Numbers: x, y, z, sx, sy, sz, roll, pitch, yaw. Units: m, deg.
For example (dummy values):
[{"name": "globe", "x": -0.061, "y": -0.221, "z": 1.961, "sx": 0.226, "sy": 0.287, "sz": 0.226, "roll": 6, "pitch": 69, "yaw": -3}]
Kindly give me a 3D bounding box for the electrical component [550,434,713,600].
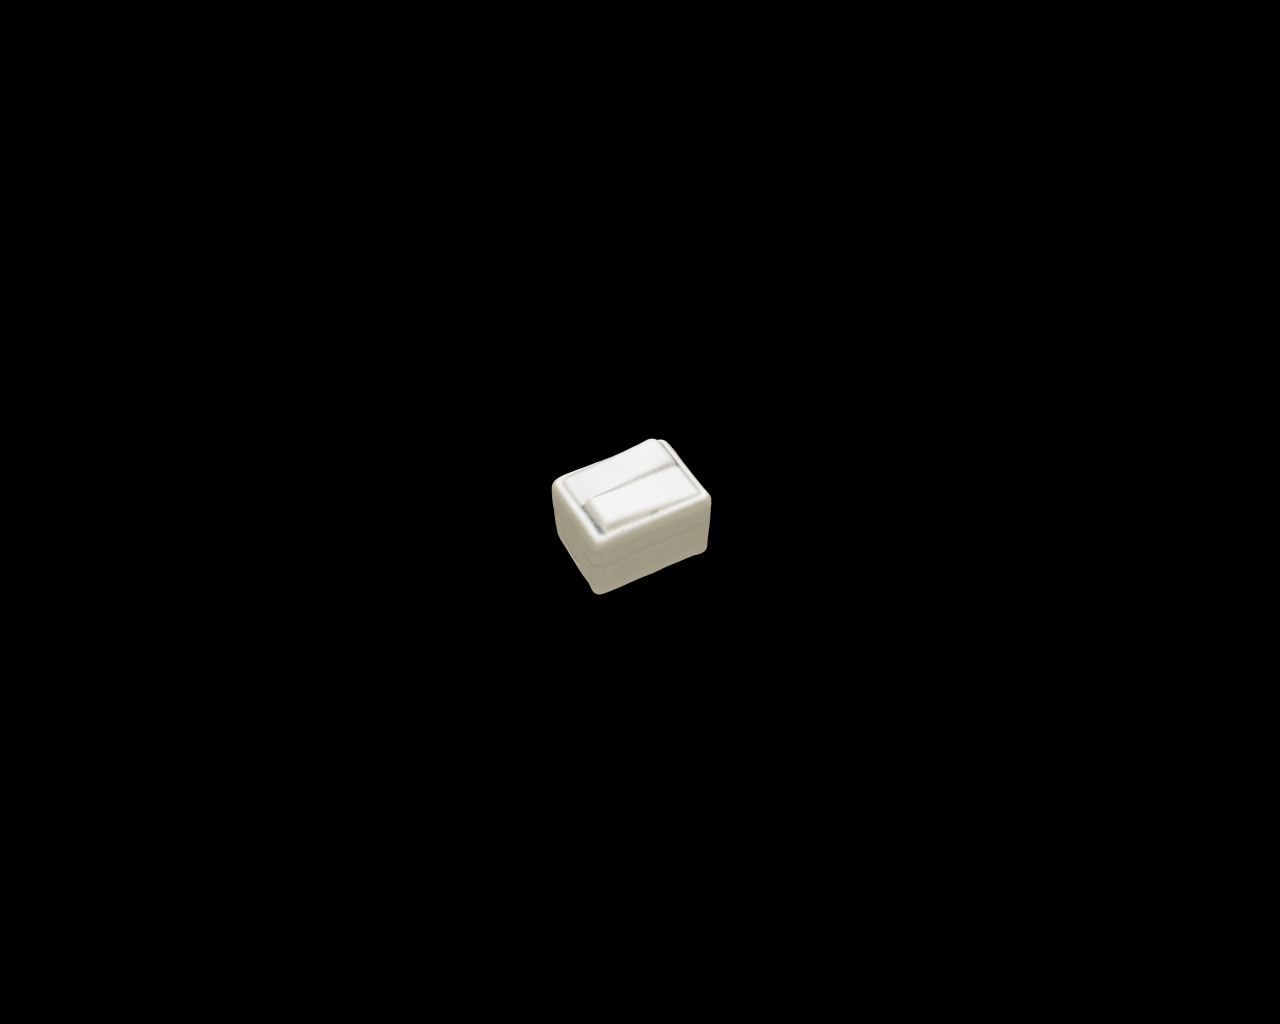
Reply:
[{"name": "electrical component", "x": 0.001, "y": -0.003, "z": 0.650, "sx": 0.096, "sy": 0.062, "sz": 0.061, "roll": -22, "pitch": -38, "yaw": -18}]
